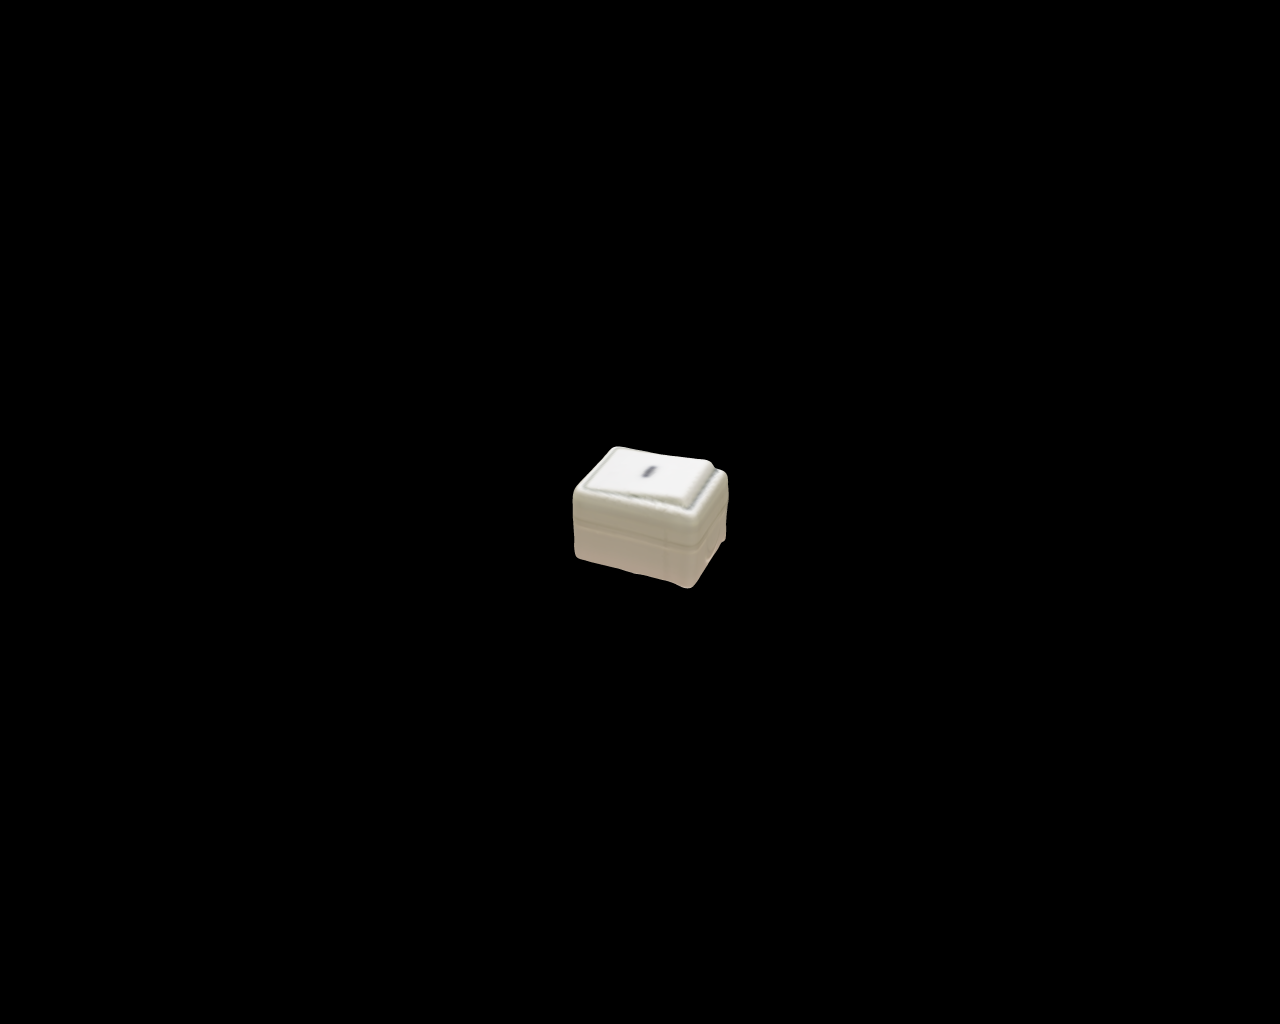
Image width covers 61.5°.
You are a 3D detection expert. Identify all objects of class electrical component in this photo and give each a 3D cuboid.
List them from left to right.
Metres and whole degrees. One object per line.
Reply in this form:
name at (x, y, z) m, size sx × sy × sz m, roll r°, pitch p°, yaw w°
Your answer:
electrical component at (0.001, -0.003, 0.650) m, size 0.096 × 0.061 × 0.062 m, roll 14°, pitch 36°, yaw 20°
